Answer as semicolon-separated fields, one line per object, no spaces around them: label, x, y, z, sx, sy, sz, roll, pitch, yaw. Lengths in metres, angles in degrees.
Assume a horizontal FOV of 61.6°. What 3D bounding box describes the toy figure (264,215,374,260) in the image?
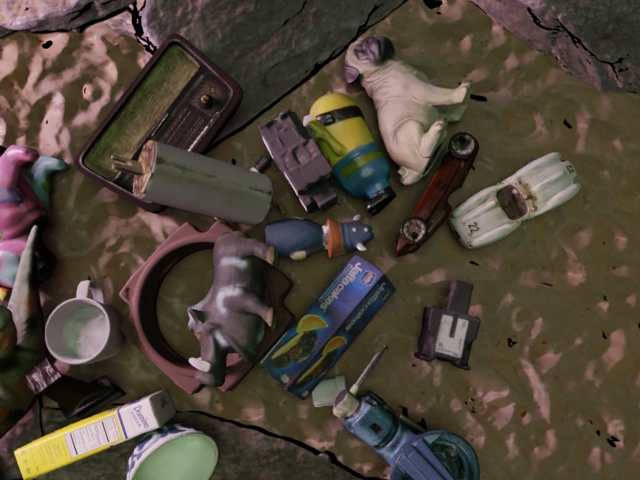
toy figure;-0.002;-0.004;0.763;0.154;0.058;0.064;0;88;-6

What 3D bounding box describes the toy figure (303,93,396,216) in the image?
toy figure;0.047;-0.125;0.769;0.089;0.082;0.180;-33;80;-16

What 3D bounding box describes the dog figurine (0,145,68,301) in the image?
dog figurine;-0.446;-0.025;0.733;0.192;0.108;0.219;13;85;0

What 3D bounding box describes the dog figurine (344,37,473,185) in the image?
dog figurine;0.098;-0.189;0.776;0.191;0.121;0.172;28;73;14

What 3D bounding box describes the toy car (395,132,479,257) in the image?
toy car;0.165;-0.060;0.756;0.053;0.089;0.202;29;82;6

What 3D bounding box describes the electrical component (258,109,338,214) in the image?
electrical component;-0.024;-0.101;0.745;0.058;0.115;0.134;-32;85;0

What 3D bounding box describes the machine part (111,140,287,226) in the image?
machine part;-0.152;-0.072;0.710;0.243;0.079;0.079;13;81;-33

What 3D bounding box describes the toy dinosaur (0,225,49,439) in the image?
toy dinosaur;-0.428;0.190;0.676;0.131;0.192;0.405;31;76;41

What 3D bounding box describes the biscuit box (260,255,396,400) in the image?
biscuit box;0.014;0.117;0.731;0.059;0.062;0.202;35;80;38

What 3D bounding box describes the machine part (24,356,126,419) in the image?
machine part;-0.319;0.194;0.694;0.084;0.138;0.039;-24;55;-1

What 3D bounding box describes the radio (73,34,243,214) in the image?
radio;-0.219;-0.155;0.755;0.131;0.073;0.229;36;84;-13

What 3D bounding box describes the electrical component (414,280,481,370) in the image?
electrical component;0.182;0.117;0.754;0.075;0.047;0.119;10;82;0

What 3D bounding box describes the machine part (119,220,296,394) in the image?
machine part;-0.150;0.090;0.732;0.201;0.087;0.201;42;82;5

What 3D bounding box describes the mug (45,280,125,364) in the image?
mug;-0.304;0.113;0.715;0.081;0.107;0.109;-10;74;-5

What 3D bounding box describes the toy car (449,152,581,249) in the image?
toy car;0.282;-0.057;0.775;0.202;0.056;0.073;-29;84;-4

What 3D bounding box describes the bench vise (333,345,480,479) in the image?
bench vise;0.120;0.268;0.648;0.129;0.241;0.223;-38;101;-9

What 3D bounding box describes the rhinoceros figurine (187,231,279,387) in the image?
rhinoceros figurine;-0.107;0.082;0.655;0.112;0.073;0.190;9;82;-1
